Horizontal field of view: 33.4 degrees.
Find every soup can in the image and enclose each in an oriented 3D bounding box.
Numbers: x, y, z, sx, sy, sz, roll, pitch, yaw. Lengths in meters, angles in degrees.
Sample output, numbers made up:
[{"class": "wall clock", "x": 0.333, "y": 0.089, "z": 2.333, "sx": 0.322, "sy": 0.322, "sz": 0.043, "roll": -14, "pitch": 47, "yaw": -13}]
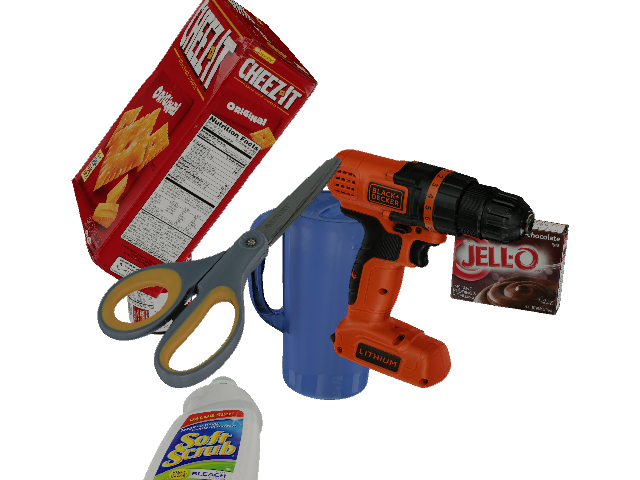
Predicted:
[{"class": "soup can", "x": -0.168, "y": 0.039, "z": 1.116, "sx": 0.068, "sy": 0.102, "sz": 0.068, "roll": 2, "pitch": 25, "yaw": -1}]

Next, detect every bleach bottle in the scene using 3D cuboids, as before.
[{"class": "bleach bottle", "x": -0.105, "y": 0.195, "z": 0.931, "sx": 0.102, "sy": 0.068, "sz": 0.251, "roll": -1, "pitch": 23, "yaw": 1}]

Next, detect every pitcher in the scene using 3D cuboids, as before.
[{"class": "pitcher", "x": 0.002, "y": 0.067, "z": 1.305, "sx": 0.149, "sy": 0.243, "sz": 0.144, "roll": 14, "pitch": 20, "yaw": 27}]

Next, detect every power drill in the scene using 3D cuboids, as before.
[{"class": "power drill", "x": 0.083, "y": 0.026, "z": 0.905, "sx": 0.185, "sy": 0.188, "sz": 0.057, "roll": 19, "pitch": 24, "yaw": 31}]

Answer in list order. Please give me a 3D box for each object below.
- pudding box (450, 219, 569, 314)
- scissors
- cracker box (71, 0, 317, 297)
[{"class": "pudding box", "x": 0.193, "y": 0.021, "z": 1.096, "sx": 0.114, "sy": 0.090, "sz": 0.039, "roll": 8, "pitch": 23, "yaw": 17}, {"class": "scissors", "x": -0.063, "y": 0.006, "z": 0.654, "sx": 0.096, "sy": 0.016, "sz": 0.201, "roll": 12, "pitch": 48, "yaw": 15}, {"class": "cracker box", "x": -0.111, "y": -0.085, "z": 0.863, "sx": 0.072, "sy": 0.214, "sz": 0.164, "roll": 31, "pitch": 13, "yaw": -29}]
